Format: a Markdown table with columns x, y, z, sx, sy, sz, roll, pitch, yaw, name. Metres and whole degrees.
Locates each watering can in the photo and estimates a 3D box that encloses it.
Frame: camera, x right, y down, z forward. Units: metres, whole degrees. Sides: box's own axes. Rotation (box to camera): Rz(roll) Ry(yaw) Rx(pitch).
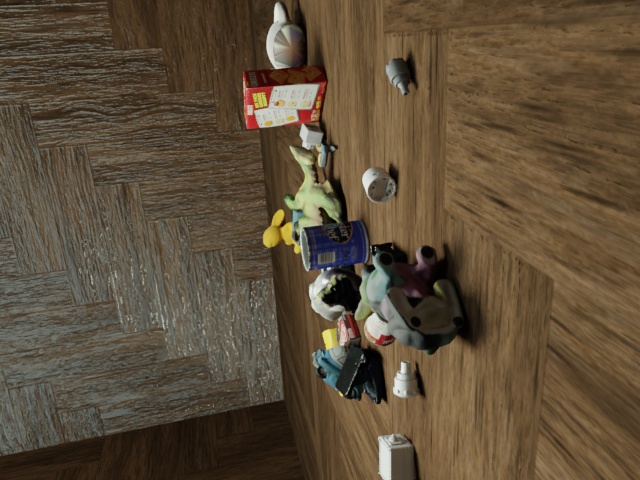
| x | y | z | sx | sy | sz | roll | pitch | yaw | name |
| --- | --- | --- | --- | --- | --- | --- | --- | --- | --- |
| -0.109 | -0.564 | 1.627 | 0.104 | 0.341 | 0.228 | -7 | 27 | -12 | watering can |

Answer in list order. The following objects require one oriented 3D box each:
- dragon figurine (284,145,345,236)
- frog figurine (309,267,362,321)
| x | y | z | sx | sy | sz | roll | pitch | yaw | name |
| --- | --- | --- | --- | --- | --- | --- | --- | --- | --- |
| 0.004 | -0.071 | 1.419 | 0.123 | 0.407 | 0.243 | -25 | 9 | -15 | dragon figurine |
| 0.042 | 0.130 | 1.231 | 0.137 | 0.124 | 0.158 | -3 | -9 | -7 | frog figurine |
